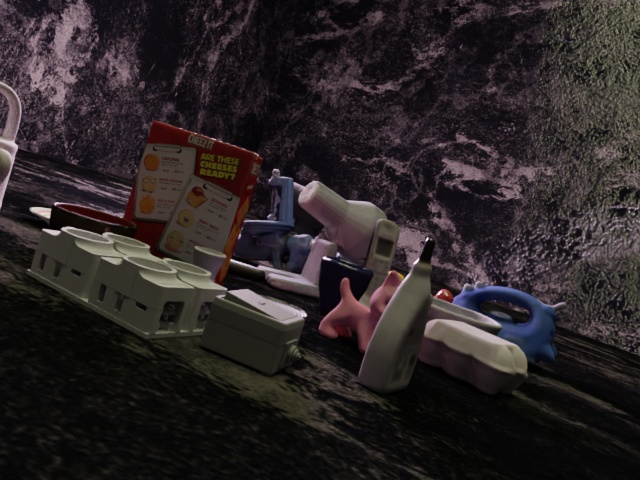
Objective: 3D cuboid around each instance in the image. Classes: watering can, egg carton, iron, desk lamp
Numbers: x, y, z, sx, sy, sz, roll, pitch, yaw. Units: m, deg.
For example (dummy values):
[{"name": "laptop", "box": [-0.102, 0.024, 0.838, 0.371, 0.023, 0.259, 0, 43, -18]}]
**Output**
[{"name": "watering can", "box": [-0.490, -0.134, 0.808, 0.172, 0.194, 0.101, 19, 3, 8]}, {"name": "egg carton", "box": [0.217, 0.164, 0.820, 0.149, 0.069, 0.108, 21, 4, 40]}, {"name": "iron", "box": [0.355, 0.154, 1.151, 0.257, 0.141, 0.119, 20, 3, 24]}, {"name": "desk lamp", "box": [0.010, 0.004, 1.120, 0.204, 0.213, 0.117, 16, 3, -31]}]

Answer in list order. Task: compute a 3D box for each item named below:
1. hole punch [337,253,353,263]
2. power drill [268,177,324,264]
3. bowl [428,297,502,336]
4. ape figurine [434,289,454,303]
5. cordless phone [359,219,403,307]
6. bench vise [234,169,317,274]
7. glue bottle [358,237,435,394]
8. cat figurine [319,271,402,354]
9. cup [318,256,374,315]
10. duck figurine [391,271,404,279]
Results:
[{"name": "hole punch", "box": [0.066, 0.078, 1.284, 0.101, 0.091, 0.108, 18, 3, -3]}, {"name": "power drill", "box": [-0.052, -0.030, 1.417, 0.229, 0.208, 0.076, 19, 3, 13]}, {"name": "bowl", "box": [0.228, 0.155, 1.007, 0.167, 0.075, 0.167, 18, 3, -1]}, {"name": "ape figurine", "box": [0.233, 0.141, 1.121, 0.078, 0.092, 0.076, 17, 3, -29]}, {"name": "cordless phone", "box": [0.137, 0.063, 1.079, 0.148, 0.185, 0.094, 17, 3, -24]}, {"name": "bench vise", "box": [-0.077, -0.037, 1.285, 0.207, 0.220, 0.122, 19, 3, 8]}, {"name": "glue bottle", "box": [0.096, 0.080, 0.627, 0.037, 0.173, 0.078, 20, 4, 33]}, {"name": "cat figurine", "box": [0.077, 0.095, 0.786, 0.127, 0.118, 0.067, 20, 3, 25]}, {"name": "cup", "box": [0.037, 0.083, 0.974, 0.091, 0.095, 0.118, 19, 3, 14]}, {"name": "duck figurine", "box": [0.159, 0.113, 1.254, 0.105, 0.086, 0.077, 17, 3, -16]}]
